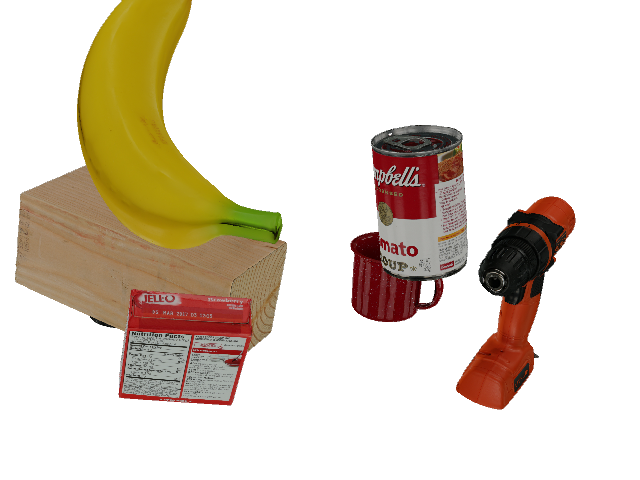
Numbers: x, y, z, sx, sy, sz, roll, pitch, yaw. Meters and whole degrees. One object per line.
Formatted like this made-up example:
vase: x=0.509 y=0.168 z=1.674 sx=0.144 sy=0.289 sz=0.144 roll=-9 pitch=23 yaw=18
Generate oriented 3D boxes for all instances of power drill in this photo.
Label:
power drill: x=0.181 y=0.064 z=1.013 sx=0.057 sy=0.188 sz=0.184 roll=23 pitch=30 yaw=22

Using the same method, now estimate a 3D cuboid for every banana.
banana: x=-0.074 y=-0.058 z=0.474 sx=0.069 sy=0.037 sz=0.198 roll=-6 pitch=46 yaw=-17

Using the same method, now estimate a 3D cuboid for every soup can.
soup can: x=0.075 y=-0.029 z=0.804 sx=0.068 sy=0.102 sz=0.068 roll=-5 pitch=22 yaw=2

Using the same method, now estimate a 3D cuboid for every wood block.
wood block: x=-0.144 y=0.020 z=0.893 sx=0.206 sy=0.090 sz=0.090 roll=21 pitch=27 yaw=20

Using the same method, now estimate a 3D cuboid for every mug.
mug: x=0.090 y=0.047 z=1.264 sx=0.117 sy=0.081 sz=0.093 roll=14 pitch=25 yaw=23

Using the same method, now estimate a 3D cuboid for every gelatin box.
gelatin box: x=-0.084 y=0.066 z=0.653 sx=0.073 sy=0.030 sz=0.089 roll=5 pitch=-38 yaw=-11

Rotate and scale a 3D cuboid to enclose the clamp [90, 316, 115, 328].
clamp: x=-0.179 y=0.077 z=1.102 sx=0.210 sy=0.036 sz=0.164 roll=14 pitch=20 yaw=30
